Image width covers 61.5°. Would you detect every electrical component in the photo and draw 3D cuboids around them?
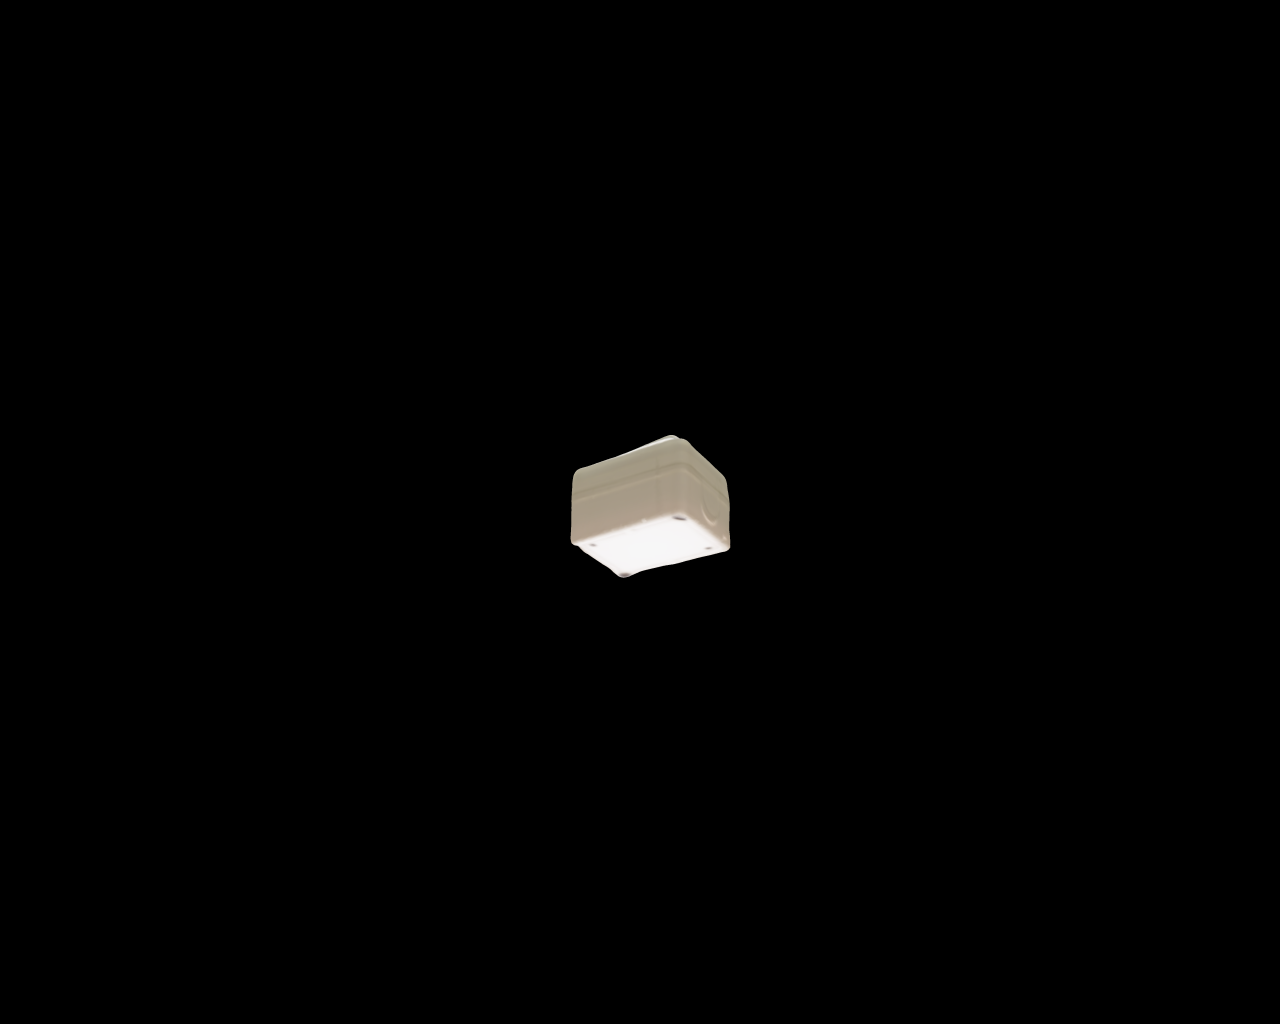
[{"bbox_3d":[0.001,-0.003,0.650,0.096,0.061,0.061,-15,-32,27],"label":"electrical component"}]
